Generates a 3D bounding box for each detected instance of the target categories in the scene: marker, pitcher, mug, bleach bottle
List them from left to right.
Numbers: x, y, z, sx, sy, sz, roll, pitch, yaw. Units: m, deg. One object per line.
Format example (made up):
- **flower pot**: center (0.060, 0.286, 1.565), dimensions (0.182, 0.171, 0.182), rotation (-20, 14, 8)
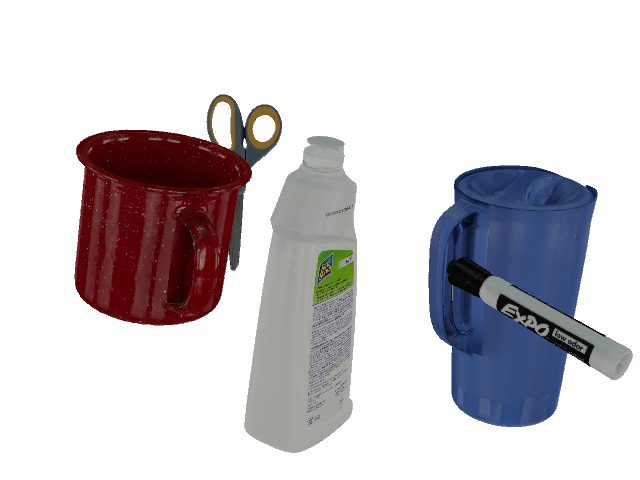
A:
- **mug**: center (-0.083, -0.002, 0.569), dimensions (0.093, 0.081, 0.117), rotation (-4, 26, -33)
- **bleach bottle**: center (-0.006, 0.039, 0.852), dimensions (0.068, 0.251, 0.102), rotation (19, 24, 26)
- **pitcher**: center (0.181, 0.057, 1.041), dimensions (0.149, 0.243, 0.145), rotation (5, 21, 8)
- **marker**: center (0.119, 0.041, 0.601), dimensions (0.121, 0.020, 0.020), rotation (32, 21, 37)

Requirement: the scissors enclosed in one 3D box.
- **scissors**: center (-0.078, -0.073, 1.224), dimensions (0.096, 0.202, 0.016), rotation (-12, -6, -14)
